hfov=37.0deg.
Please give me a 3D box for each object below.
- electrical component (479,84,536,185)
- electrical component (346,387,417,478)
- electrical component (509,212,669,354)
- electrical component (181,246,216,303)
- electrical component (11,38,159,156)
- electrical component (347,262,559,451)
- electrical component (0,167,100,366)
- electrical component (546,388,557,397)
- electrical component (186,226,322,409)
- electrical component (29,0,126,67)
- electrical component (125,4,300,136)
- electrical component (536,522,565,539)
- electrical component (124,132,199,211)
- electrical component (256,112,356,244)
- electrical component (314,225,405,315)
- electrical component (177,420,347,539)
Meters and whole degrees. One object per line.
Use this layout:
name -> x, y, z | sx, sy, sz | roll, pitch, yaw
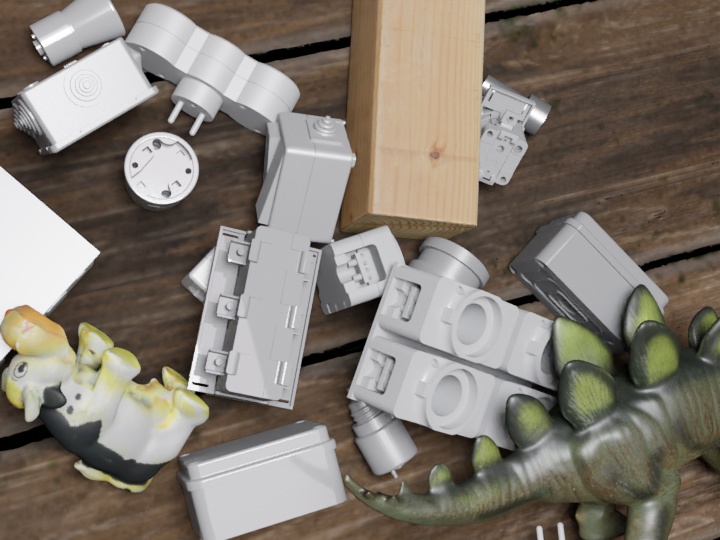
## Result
electrical component -> 0.110, -0.106, 0.889 | 0.042, 0.063, 0.081 | 19, 121, -11
electrical component -> 0.013, 0.126, 0.853 | 0.040, 0.040, 0.078 | -30, 92, -17
electrical component -> 0.190, 0.011, 0.897 | 0.113, 0.078, 0.057 | 45, 77, -6
electrical component -> -0.087, 0.002, 0.838 | 0.066, 0.047, 0.076 | 44, 73, -7
electrical component -> -0.206, -0.128, 0.795 | 0.100, 0.100, 0.048 | -34, 106, -17
electrical component -> 0.093, 0.075, 0.822 | 0.186, 0.060, 0.105 | 21, 87, -40
electrical component -> -0.291, 0.025, 0.772 | 0.105, 0.060, 0.186 | 42, 75, -7
electrical component -> 0.191, 0.099, 0.903 | 0.055, 0.045, 0.045 | 24, 77, -10
electrical component -> -0.072, 0.033, 0.778 | 0.079, 0.063, 0.121 | 14, 78, -17
electrical component -> -0.220, -0.186, 0.828 | 0.065, 0.044, 0.044 | -32, 92, -12
electrical component -> -0.123, -0.141, 0.843 | 0.138, 0.052, 0.073 | 29, 77, -11
electrical component -> 0.158, 0.243, 0.872 | 0.138, 0.052, 0.073 | -5, 84, -16
electrical component -> -0.155, -0.074, 0.828 | 0.055, 0.047, 0.055 | 2, 83, -15
electrical component -> -0.044, -0.077, 0.829 | 0.061, 0.061, 0.096 | 6, 125, -15
electrical component -> 0.000, 0.000, 0.839 | 0.056, 0.089, 0.050 | -19, 88, -17
electrical component -> -0.075, 0.156, 0.806 | 0.113, 0.078, 0.057 | -14, 90, -17
